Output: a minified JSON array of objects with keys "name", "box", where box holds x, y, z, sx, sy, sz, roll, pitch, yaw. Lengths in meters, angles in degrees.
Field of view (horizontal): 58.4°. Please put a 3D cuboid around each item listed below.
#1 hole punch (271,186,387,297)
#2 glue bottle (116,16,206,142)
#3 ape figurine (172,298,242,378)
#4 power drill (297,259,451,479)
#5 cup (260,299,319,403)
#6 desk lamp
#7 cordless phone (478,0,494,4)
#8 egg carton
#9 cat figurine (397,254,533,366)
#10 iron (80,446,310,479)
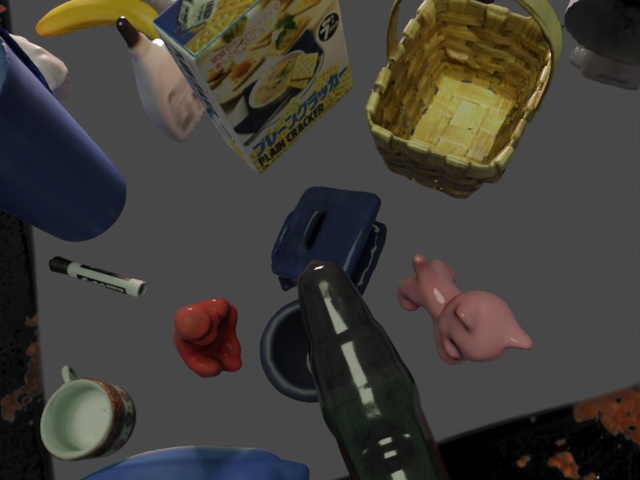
[{"name":"hole punch","box":[0.005,0.002,0.571,0.101,0.091,0.109,19,74,15]},{"name":"glue bottle","box":[-0.174,-0.180,0.622,0.037,0.173,0.078,27,76,18]},{"name":"ape figurine","box":[-0.114,0.089,0.558,0.076,0.092,0.078,26,76,17]},{"name":"power drill","box":[0.047,0.144,0.449,0.075,0.209,0.229,-24,68,0]},{"name":"cup","box":[0.011,0.110,0.528,0.117,0.095,0.092,17,74,15]},{"name":"desk lamp","box":[0.310,-0.236,0.543,0.117,0.214,0.203,23,75,17]},{"name":"cordless phone","box":[0.188,-0.371,0.627,0.094,0.185,0.148,31,78,19]},{"name":"egg carton","box":[-0.393,-0.204,0.723,0.150,0.069,0.107,24,76,17]},{"name":"cat figurine","box":[0.125,0.063,0.515,0.067,0.118,0.127,-37,69,-5]},{"name":"iron","box":[-0.144,0.235,0.483,0.258,0.141,0.118,-1,70,9]}]
